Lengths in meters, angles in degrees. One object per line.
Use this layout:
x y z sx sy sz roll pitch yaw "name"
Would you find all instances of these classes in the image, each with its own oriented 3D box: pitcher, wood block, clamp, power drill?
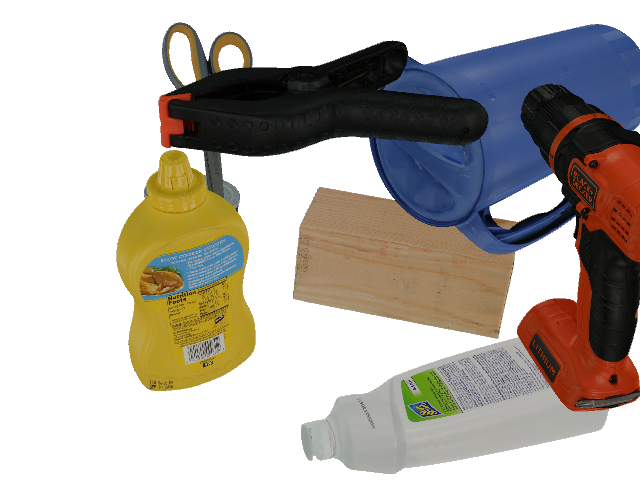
0.175 -0.099 0.913 0.242 0.149 0.145 -22 35 -33 "pitcher"
0.085 0.021 1.068 0.206 0.090 0.090 10 30 8 "wood block"
-0.005 -0.080 0.593 0.171 0.039 0.120 -3 23 -11 "clamp"
0.176 0.006 0.720 0.057 0.188 0.184 -9 35 -11 "power drill"

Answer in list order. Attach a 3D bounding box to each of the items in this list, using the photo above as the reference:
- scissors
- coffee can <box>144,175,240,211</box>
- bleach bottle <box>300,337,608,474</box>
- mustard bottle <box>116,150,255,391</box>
-0.089 -0.114 1.009 0.096 0.202 0.016 -20 -2 -25 "scissors"
-0.144 0.010 1.171 0.103 0.140 0.103 5 26 -3 "coffee can"
0.104 0.135 0.876 0.250 0.068 0.103 -9 30 -16 "bleach bottle"
-0.099 0.019 0.776 0.096 0.192 0.058 -17 41 -21 "mustard bottle"
